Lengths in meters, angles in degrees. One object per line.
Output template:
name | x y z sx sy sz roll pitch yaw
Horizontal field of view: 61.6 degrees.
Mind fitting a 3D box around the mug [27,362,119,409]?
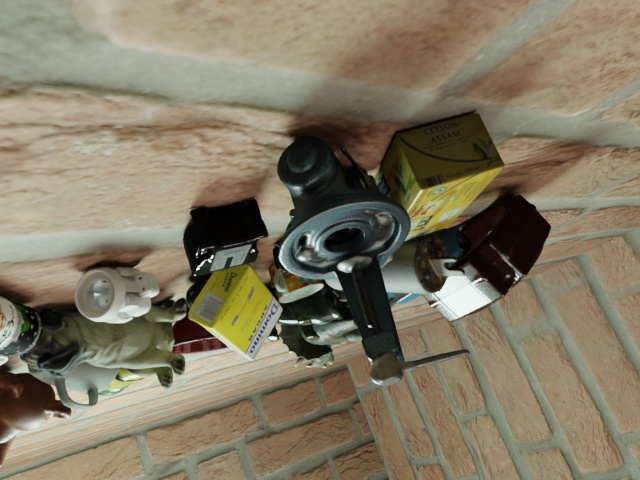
mug | -0.342 0.174 0.734 0.081 0.109 0.107 -20 151 18

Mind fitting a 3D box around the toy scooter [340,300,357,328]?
toy scooter | 0.101 0.082 0.911 0.184 0.135 0.075 -24 123 20

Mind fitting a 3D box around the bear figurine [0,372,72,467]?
bear figurine | -0.440 0.248 0.745 0.196 0.132 0.120 -9 136 47

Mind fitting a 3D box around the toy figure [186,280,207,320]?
toy figure | -0.151 0.090 0.765 0.058 0.064 0.154 11 166 16

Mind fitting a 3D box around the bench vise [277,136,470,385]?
bench vise | 0.034 0.024 0.504 0.129 0.241 0.223 -18 148 2

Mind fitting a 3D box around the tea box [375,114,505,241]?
tea box | 0.118 -0.060 0.600 0.098 0.068 0.169 -17 162 -15

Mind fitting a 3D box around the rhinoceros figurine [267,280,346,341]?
rhinoceros figurine | -0.023 0.101 0.875 0.190 0.112 0.073 -13 138 18

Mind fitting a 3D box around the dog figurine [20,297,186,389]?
dog figurine | -0.286 0.133 0.706 0.190 0.121 0.172 5 151 -25

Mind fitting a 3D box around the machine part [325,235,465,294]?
machine part | 0.084 0.033 0.735 0.079 0.079 0.243 -4 -178 -44

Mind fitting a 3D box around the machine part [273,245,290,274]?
machine part | -0.001 -0.002 0.696 0.139 0.039 0.084 -30 169 22

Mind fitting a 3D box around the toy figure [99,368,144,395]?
toy figure | -0.326 0.202 0.870 0.089 0.082 0.180 -2 153 -39

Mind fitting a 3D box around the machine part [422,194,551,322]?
machine part | 0.271 0.031 0.894 0.201 0.087 0.201 -45 180 -37

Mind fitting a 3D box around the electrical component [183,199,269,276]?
electrical component | -0.107 0.006 0.575 0.075 0.048 0.119 -11 159 -28

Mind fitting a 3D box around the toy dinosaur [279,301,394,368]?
toy dinosaur | 0.020 0.173 1.102 0.192 0.131 0.404 -19 163 -14

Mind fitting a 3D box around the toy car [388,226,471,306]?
toy car | 0.147 0.019 0.816 0.162 0.103 0.109 -40 178 -31
